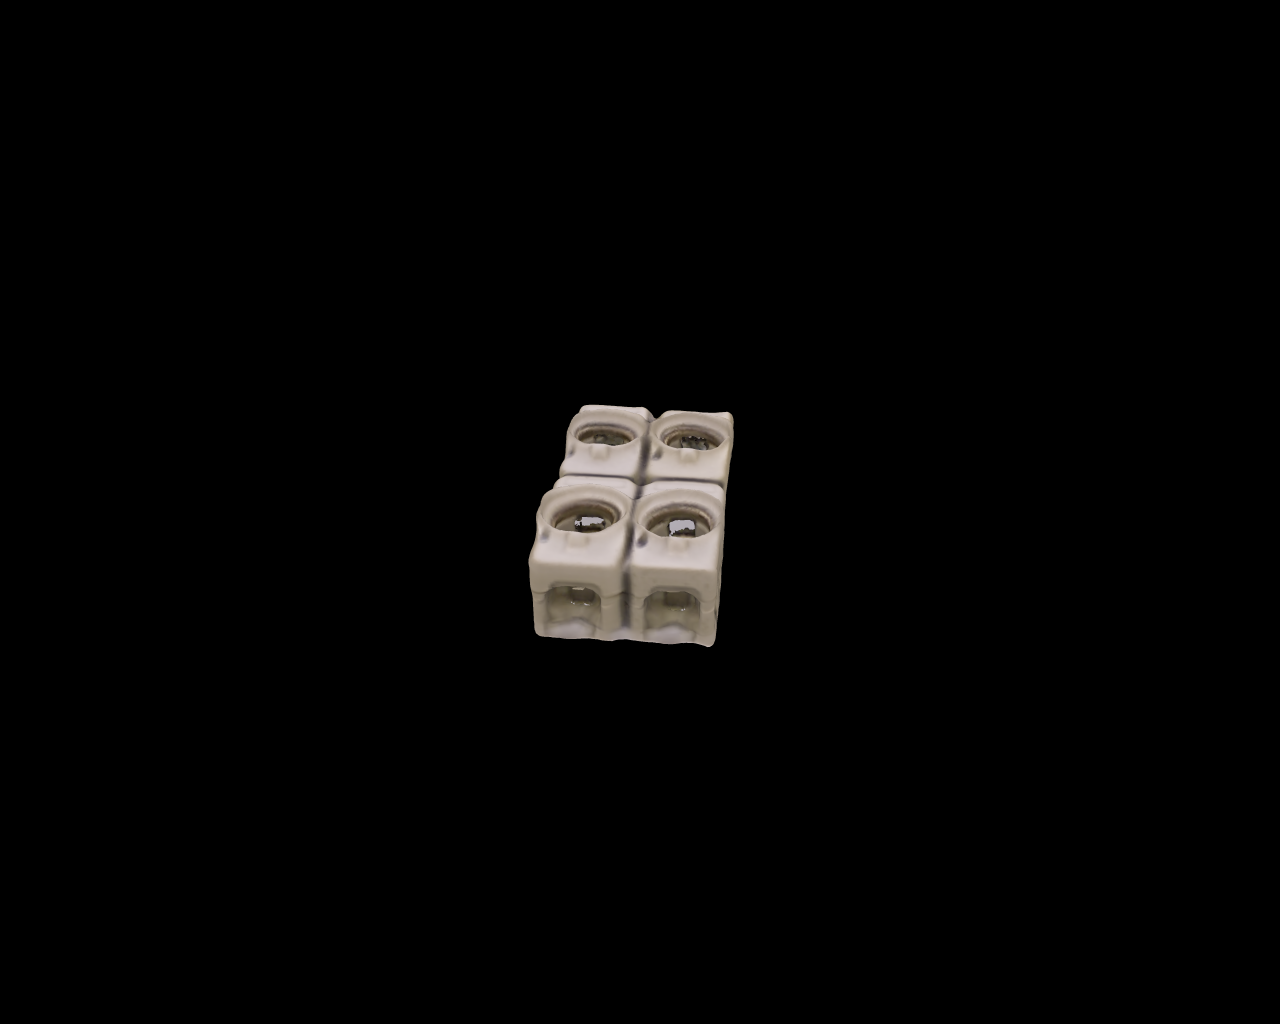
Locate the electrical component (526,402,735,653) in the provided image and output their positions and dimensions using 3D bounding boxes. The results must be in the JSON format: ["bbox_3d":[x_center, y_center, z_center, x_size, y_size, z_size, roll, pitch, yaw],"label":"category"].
[{"bbox_3d":[0.001,-0.003,0.650,0.105,0.060,0.186,3,34,5],"label":"electrical component"}]
